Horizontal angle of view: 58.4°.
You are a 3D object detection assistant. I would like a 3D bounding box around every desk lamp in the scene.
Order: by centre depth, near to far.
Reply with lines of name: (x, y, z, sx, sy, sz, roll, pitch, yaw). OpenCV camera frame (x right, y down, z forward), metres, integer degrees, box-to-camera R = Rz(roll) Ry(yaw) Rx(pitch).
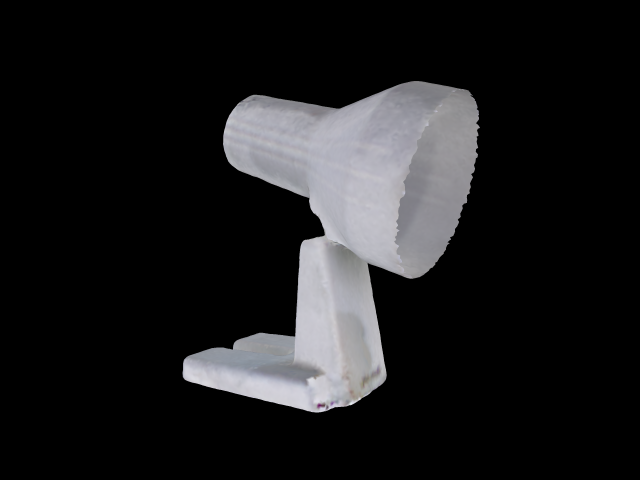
desk lamp: (0.004, 0.001, 0.400, 0.202, 0.213, 0.118, 2, 4, 31)
